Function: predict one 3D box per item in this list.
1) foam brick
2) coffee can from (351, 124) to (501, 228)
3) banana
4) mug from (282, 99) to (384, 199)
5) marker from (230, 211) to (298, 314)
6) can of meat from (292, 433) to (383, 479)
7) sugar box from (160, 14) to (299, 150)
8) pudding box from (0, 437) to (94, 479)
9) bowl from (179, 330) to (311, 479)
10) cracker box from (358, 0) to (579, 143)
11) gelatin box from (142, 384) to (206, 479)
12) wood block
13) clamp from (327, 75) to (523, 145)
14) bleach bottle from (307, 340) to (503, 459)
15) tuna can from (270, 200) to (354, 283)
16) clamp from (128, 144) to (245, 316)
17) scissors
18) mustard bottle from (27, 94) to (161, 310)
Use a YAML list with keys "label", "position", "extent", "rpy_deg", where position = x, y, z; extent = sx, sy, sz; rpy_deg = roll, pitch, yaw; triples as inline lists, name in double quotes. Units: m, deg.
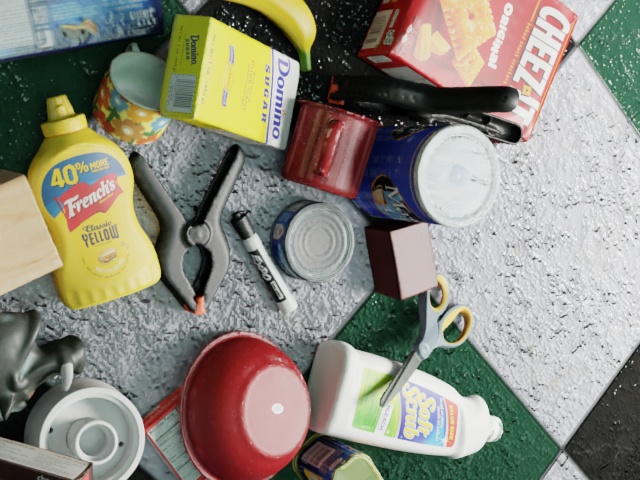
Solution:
- label: "foam brick"
  position: [0.089, 0.019, 1.163]
  extent: [0.052, 0.051, 0.078]
  rpy_deg: [-16, 103, -28]
- label: "coffee can"
  position: [0.104, -0.069, 1.111]
  extent: [0.102, 0.141, 0.103]
  rpy_deg: [-3, 97, -29]
- label: "banana"
  position: [-0.075, -0.236, 1.055]
  extent: [0.197, 0.037, 0.069]
  rpy_deg: [22, 83, -29]
- label: "mug"
  position: [0.010, -0.090, 1.075]
  extent: [0.093, 0.117, 0.081]
  rpy_deg: [17, 92, -2]
- label: "marker"
  position: [-0.058, 0.023, 1.100]
  extent: [0.020, 0.020, 0.121]
  rpy_deg: [-36, 111, -21]
- label: "can of meat"
  position: [0.028, 0.262, 1.135]
  extent: [0.057, 0.084, 0.102]
  rpy_deg: [-39, 111, -20]
- label: "sugar box"
  position: [-0.080, -0.144, 1.007]
  extent: [0.176, 0.048, 0.093]
  rpy_deg: [9, 91, -62]
- label: "pudding box"
  position: [-0.258, 0.230, 0.951]
  extent: [0.039, 0.113, 0.090]
  rpy_deg: [-53, 150, -63]
- label: "bowl"
  position: [-0.061, 0.170, 1.067]
  extent: [0.161, 0.055, 0.162]
  rpy_deg: [7, 79, -44]
- label: "cracker box"
  position: [0.167, -0.225, 1.170]
  extent: [0.213, 0.072, 0.164]
  rpy_deg: [27, 83, -29]
- label: "gelatin box"
  position: [-0.131, 0.195, 1.071]
  extent: [0.073, 0.030, 0.089]
  rpy_deg: [-40, 113, -19]
- label: "wood block"
  position: [-0.339, 0.022, 0.904]
  extent: [0.205, 0.091, 0.090]
  rpy_deg: [-27, 108, -24]
- label: "clamp"
  position: [0.110, -0.141, 1.092]
  extent: [0.210, 0.164, 0.036]
  rpy_deg: [12, 84, 6]
- label: "bleach bottle"
  position: [0.104, 0.184, 1.183]
  extent: [0.250, 0.068, 0.102]
  rpy_deg: [16, 86, -32]
- label: "tuna can"
  position: [-0.007, 0.001, 1.117]
  extent: [0.086, 0.034, 0.086]
  rpy_deg: [-3, 96, -29]
- label: "clamp"
  position: [-0.119, -0.015, 1.052]
  extent: [0.120, 0.039, 0.171]
  rpy_deg: [-15, 107, -21]
- label: "scissors"
  position: [0.106, 0.100, 1.161]
  extent: [0.201, 0.016, 0.096]
  rpy_deg: [-24, 95, -49]
- label: "mustard bottle"
  position: [-0.216, -0.039, 0.984]
  extent: [0.096, 0.058, 0.191]
  rpy_deg: [-18, 103, -20]
